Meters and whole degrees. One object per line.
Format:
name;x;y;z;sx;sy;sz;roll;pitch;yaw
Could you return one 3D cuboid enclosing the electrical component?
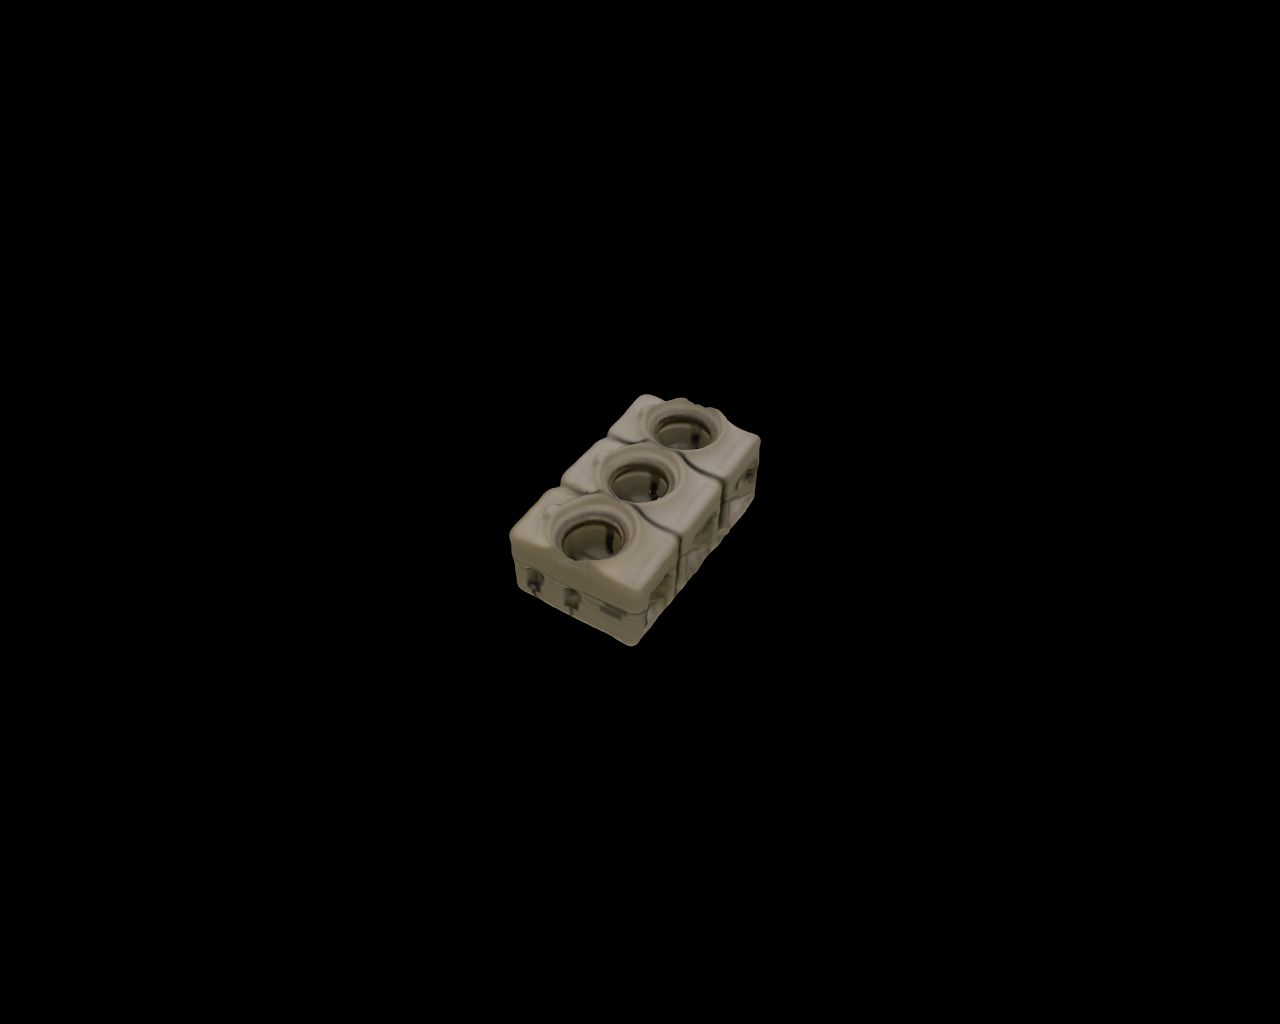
electrical component;0.001;-0.003;0.650;0.089;0.061;0.150;24;50;22
